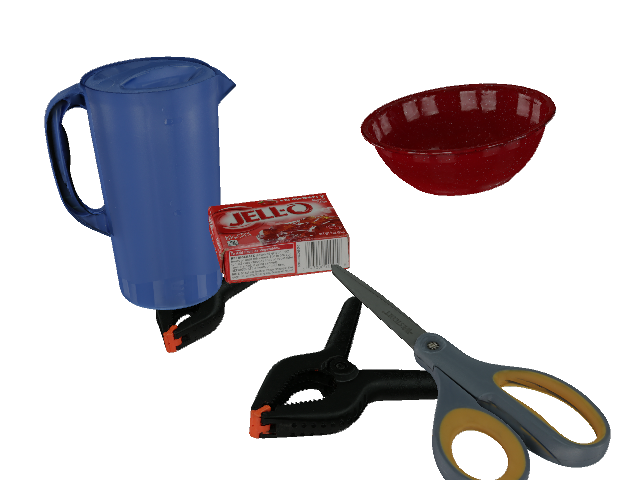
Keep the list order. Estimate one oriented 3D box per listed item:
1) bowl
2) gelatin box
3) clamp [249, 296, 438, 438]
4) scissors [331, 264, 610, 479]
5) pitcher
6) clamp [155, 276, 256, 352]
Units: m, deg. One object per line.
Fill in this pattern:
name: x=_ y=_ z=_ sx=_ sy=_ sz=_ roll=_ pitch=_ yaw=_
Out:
bowl: x=0.118 y=-0.081 z=0.897 sx=0.162 sy=0.055 sz=0.162 roll=-9 pitch=25 yaw=4
gelatin box: x=-0.030 y=-0.003 z=0.748 sx=0.089 sy=0.030 sz=0.073 roll=-7 pitch=27 yaw=-11
clamp: x=0.027 y=0.129 z=0.965 sx=0.165 sy=0.036 sz=0.209 roll=28 pitch=39 yaw=33
scissors: x=0.055 y=0.074 z=0.571 sx=0.202 sy=0.016 sz=0.096 roll=25 pitch=46 yaw=33
pitcher: x=-0.172 y=-0.056 z=1.076 sx=0.149 sy=0.243 sz=0.144 roll=10 pitch=27 yaw=26
clamp: x=-0.132 y=0.066 z=1.249 sx=0.120 sy=0.039 sz=0.171 roll=-4 pitch=37 yaw=15
